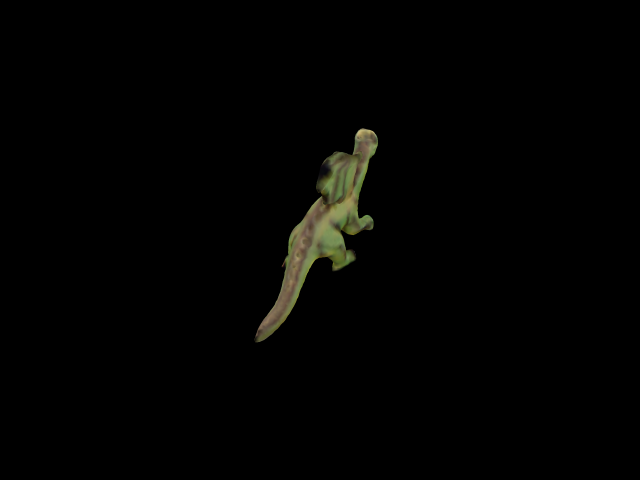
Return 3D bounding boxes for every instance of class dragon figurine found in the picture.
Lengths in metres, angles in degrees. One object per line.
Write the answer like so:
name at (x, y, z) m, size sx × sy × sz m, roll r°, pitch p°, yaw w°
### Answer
dragon figurine at (0.003, -0.043, 0.850) m, size 0.123 × 0.419 × 0.237 m, roll 20°, pitch -38°, yaw 17°
